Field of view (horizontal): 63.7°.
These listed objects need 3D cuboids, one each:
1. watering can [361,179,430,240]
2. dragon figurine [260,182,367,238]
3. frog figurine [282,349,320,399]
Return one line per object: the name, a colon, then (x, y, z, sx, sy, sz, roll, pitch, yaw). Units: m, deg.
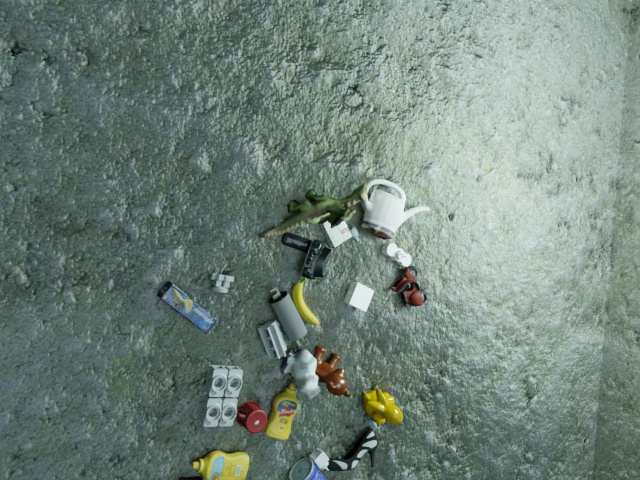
watering can: (0.289, -0.105, 2.045, 0.345, 0.104, 0.226, 23, 81, -29)
dragon figurine: (0.005, -0.091, 1.805, 0.415, 0.243, 0.120, -35, 115, -27)
frog figurine: (-0.049, 0.472, 1.830, 0.124, 0.161, 0.135, -20, 141, -57)
